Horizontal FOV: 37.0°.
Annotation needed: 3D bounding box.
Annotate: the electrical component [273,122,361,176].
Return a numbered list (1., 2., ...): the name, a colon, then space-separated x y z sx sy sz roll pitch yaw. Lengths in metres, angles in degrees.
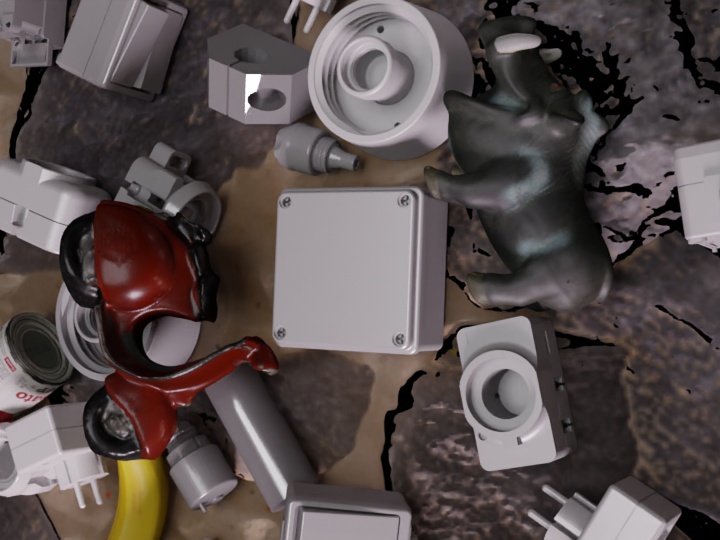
1. electrical component: -0.029 -0.083 0.762 0.061 0.035 0.035 18 96 25

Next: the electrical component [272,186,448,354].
1. electrical component: 0.000 0.000 0.730 0.109 0.056 0.108 1 88 27

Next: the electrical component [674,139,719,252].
1. electrical component: 0.215 -0.047 0.600 0.062 0.096 0.061 -10 83 27

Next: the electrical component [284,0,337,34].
1. electrical component: -0.030 -0.206 0.761 0.083 0.047 0.075 31 101 25

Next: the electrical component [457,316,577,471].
1. electrical component: 0.098 0.077 0.677 0.050 0.056 0.089 -14 81 26

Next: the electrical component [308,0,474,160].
1. electrical component: 0.016 -0.132 0.726 0.108 0.060 0.108 -2 87 27

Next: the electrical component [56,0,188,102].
1. electrical component: -0.177 -0.185 0.827 0.061 0.062 0.096 28 100 25

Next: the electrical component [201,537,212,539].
1. electrical component: -0.141 0.254 0.778 0.113 0.078 0.057 -46 72 18

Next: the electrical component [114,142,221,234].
1. electrical component: -0.142 -0.048 0.805 0.057 0.058 0.078 31 97 27

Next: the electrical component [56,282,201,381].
1. electrical component: -0.183 0.035 0.820 0.108 0.060 0.108 -1 87 27

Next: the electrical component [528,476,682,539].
1. electrical component: 0.138 0.161 0.656 0.076 0.047 0.083 33 103 25

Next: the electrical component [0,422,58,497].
1. electrical component: -0.270 0.149 0.861 0.078 0.057 0.058 -39 71 20

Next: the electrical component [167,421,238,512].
1. electrical component: -0.123 0.140 0.795 0.040 0.040 0.078 -42 70 19

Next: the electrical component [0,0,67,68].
1. electrical component: -0.276 -0.209 0.879 0.042 0.064 0.081 3 89 28

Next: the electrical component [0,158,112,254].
1. electrical component: -0.250 -0.053 0.863 0.095 0.054 0.059 22 97 26

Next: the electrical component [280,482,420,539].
1. electrical component: -0.004 0.179 0.707 0.096 0.061 0.061 6 90 -5

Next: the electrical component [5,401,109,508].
1. electrical component: -0.215 0.143 0.818 0.047 0.083 0.075 -26 76 24
